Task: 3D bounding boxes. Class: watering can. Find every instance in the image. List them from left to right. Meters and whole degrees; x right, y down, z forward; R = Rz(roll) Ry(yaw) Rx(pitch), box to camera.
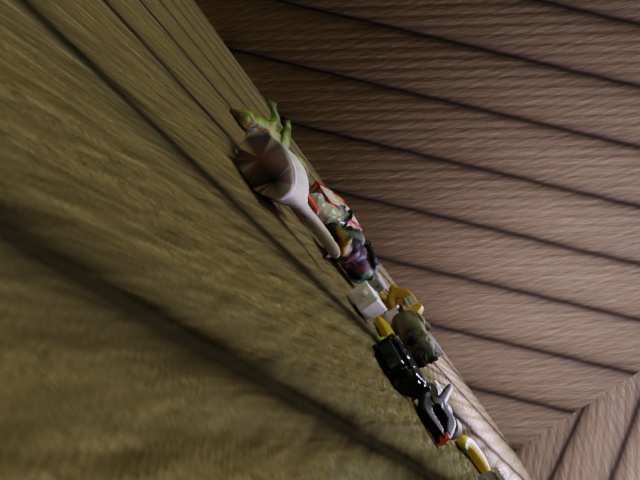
[{"bbox_3d":[-0.067,-0.111,1.113,0.350,0.103,0.224,56,7,10],"label":"watering can"}]

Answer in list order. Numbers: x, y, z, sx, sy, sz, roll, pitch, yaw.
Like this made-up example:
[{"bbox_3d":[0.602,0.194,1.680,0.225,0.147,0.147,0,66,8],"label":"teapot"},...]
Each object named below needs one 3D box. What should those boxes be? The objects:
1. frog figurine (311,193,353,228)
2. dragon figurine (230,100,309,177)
[{"bbox_3d":[0.005,-0.081,1.603,0.159,0.120,0.140,14,33,-18],"label":"frog figurine"},{"bbox_3d":[-0.137,-0.280,1.615,0.403,0.121,0.249,48,26,-35],"label":"dragon figurine"}]
